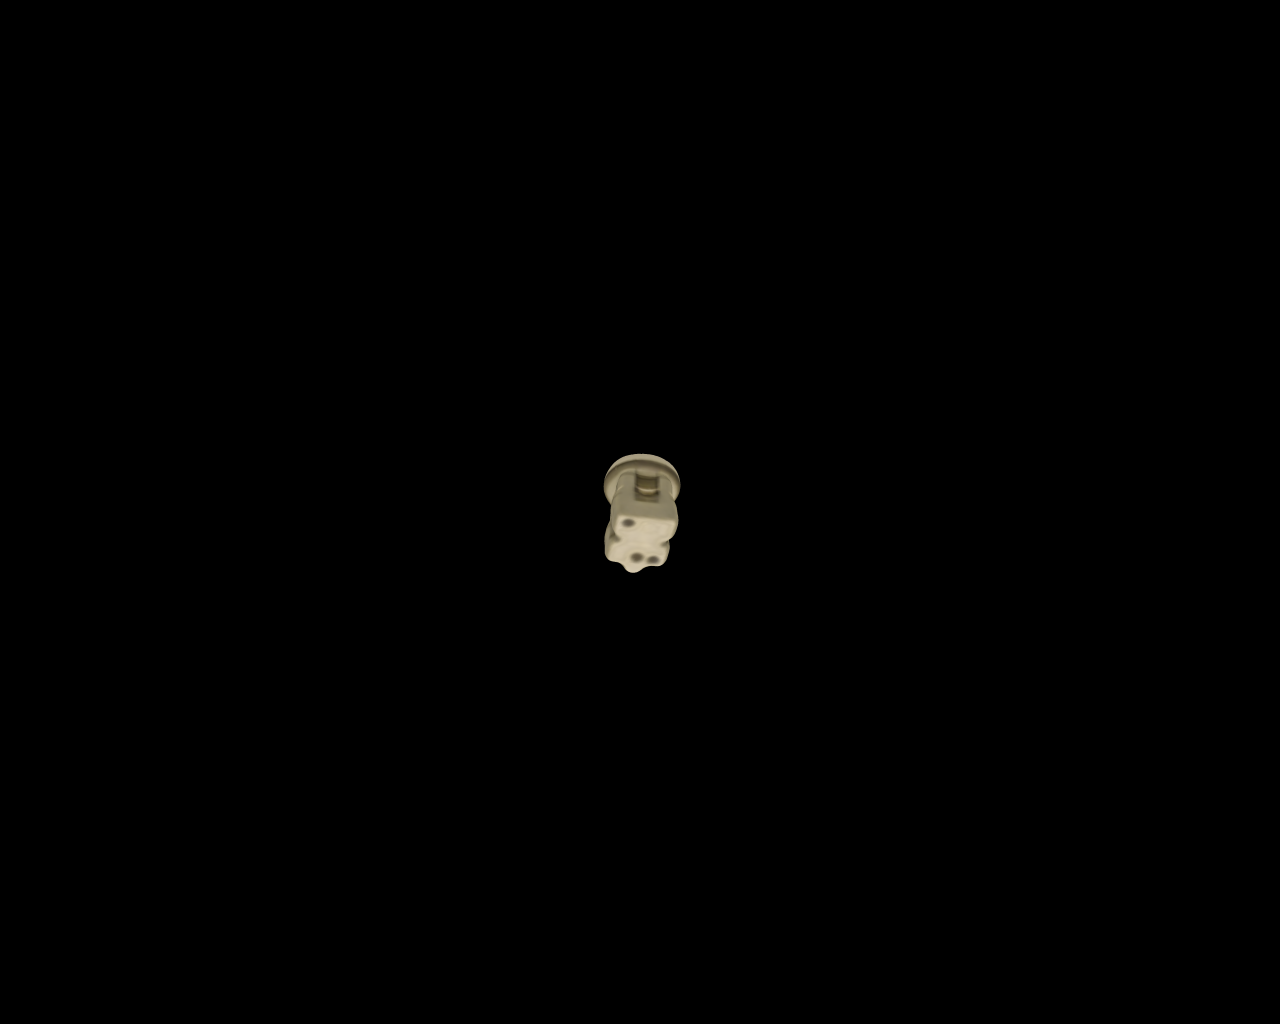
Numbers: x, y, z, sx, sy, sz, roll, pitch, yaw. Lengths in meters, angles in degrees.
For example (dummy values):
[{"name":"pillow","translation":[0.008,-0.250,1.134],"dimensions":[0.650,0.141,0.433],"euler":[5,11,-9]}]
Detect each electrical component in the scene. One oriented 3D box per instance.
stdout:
[{"name":"electrical component","translation":[0.001,-0.003,0.650],"dimensions":[0.048,0.055,0.066],"euler":[8,-43,-8]}]
